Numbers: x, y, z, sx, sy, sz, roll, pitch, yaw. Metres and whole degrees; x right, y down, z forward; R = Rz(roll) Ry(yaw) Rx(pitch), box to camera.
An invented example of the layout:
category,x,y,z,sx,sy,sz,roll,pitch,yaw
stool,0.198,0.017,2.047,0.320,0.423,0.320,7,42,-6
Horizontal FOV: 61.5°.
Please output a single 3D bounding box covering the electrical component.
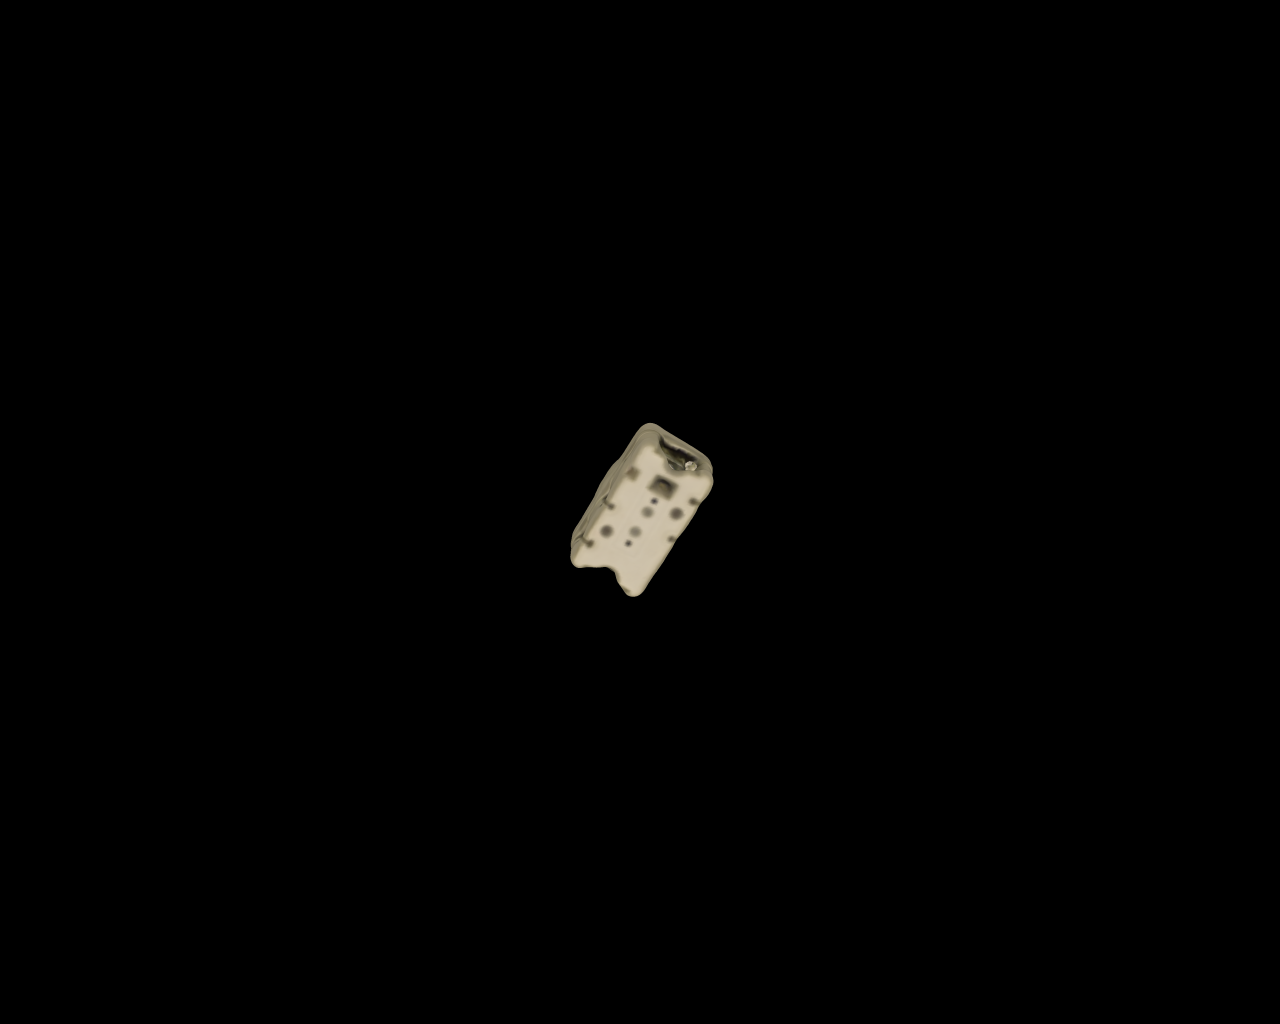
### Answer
category,x,y,z,sx,sy,sz,roll,pitch,yaw
electrical component,0.001,-0.003,0.650,0.050,0.089,0.056,30,16,-9
